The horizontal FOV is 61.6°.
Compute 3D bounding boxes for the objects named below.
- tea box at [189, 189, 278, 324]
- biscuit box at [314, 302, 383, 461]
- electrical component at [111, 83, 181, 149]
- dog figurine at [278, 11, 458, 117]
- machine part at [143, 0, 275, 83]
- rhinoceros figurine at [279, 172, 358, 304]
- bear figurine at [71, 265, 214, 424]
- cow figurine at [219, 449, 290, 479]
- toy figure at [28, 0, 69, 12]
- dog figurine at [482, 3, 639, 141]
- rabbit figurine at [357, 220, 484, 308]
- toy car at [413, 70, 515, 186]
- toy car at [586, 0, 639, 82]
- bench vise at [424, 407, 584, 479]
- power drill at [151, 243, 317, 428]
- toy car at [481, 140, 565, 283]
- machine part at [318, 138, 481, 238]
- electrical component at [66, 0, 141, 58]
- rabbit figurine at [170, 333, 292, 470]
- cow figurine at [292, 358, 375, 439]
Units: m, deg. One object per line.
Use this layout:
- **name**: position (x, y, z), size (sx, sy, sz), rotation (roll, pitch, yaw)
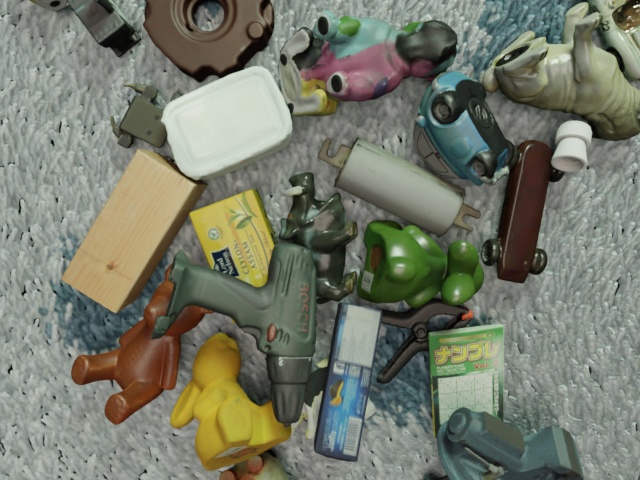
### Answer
- **tea box**: position (-0.107, 0.021, 0.768), size (0.098, 0.068, 0.169), rotation (-22, 96, 2)
- **biscuit box**: position (0.037, 0.189, 0.733), size (0.059, 0.063, 0.202), rotation (11, 82, -1)
- **electrical component**: position (-0.250, -0.175, 0.763), size (0.078, 0.045, 0.102), rotation (19, 100, -30)
- **dog figurine**: position (0.075, -0.238, 0.727), size (0.219, 0.192, 0.108), rotation (-16, 93, -32)
- **machine part**: position (-0.155, -0.309, 0.739), size (0.179, 0.056, 0.179), rotation (0, 96, 2)
- **rhinoceros figurine**: position (-0.002, -0.002, 0.768), size (0.112, 0.073, 0.190), rotation (-6, 98, 12)
- **bear figurine**: position (-0.234, 0.135, 0.747), size (0.120, 0.132, 0.195), rotation (38, 109, 21)
- **cow figurine**: position (-0.058, 0.398, 0.794), size (0.085, 0.127, 0.195), rotation (-36, 81, 4)
- **toy figure**: position (-0.332, -0.386, 0.721), size (0.180, 0.082, 0.089), rotation (-39, 75, 12)
- **dog figurine**: position (0.337, -0.194, 0.735), size (0.172, 0.121, 0.190), rotation (-20, 117, 35)
- **rabbit figurine**: position (0.156, 0.035, 0.740), size (0.170, 0.159, 0.121), rotation (8, 84, -16)
- **toy car**: position (0.184, -0.141, 0.732), size (0.103, 0.109, 0.161), rotation (-27, 95, 46)
- **toy car**: position (0.412, -0.315, 0.732), size (0.073, 0.056, 0.201), rotation (-29, 96, 3)
- **bench vise**: position (0.239, 0.330, 0.771), size (0.223, 0.129, 0.240), rotation (26, 127, -23)
- **power drill**: position (-0.101, 0.107, 0.676), size (0.207, 0.086, 0.232), rotation (13, 80, -11)
- **toy car**: position (0.287, -0.041, 0.766), size (0.089, 0.053, 0.202), rotation (9, 92, -11)
- **machine part**: position (0.110, -0.073, 0.752), size (0.243, 0.079, 0.079), rotation (25, 96, -3)
- **electrical component**: position (-0.290, -0.296, 0.710), size (0.048, 0.119, 0.074), rotation (-36, 97, 4)
- **rabbit figurine**: position (-0.134, 0.222, 0.761), size (0.162, 0.122, 0.173), rotation (-41, 58, 37)
- **cow figurine**: position (-0.012, 0.234, 0.791), size (0.167, 0.068, 0.098), rotation (-20, 90, -1)
